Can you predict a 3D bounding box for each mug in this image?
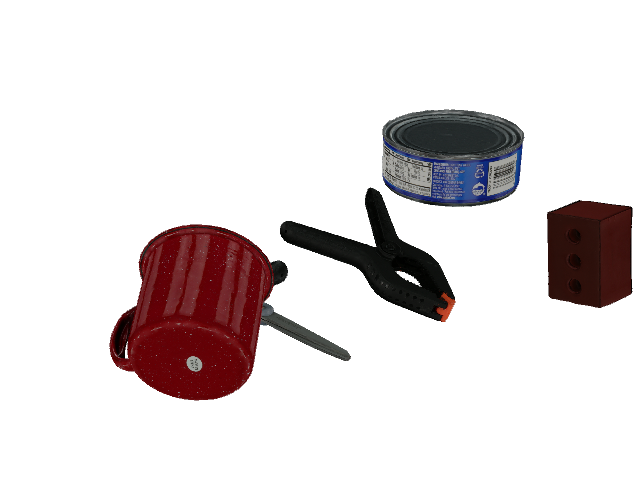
[{"bbox_3d":[-0.091,0.054,0.706,0.117,0.081,0.093,-18,-50,21],"label":"mug"}]

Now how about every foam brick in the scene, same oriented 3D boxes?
[{"bbox_3d":[0.225,0.011,0.892,0.051,0.078,0.053,-20,22,-41],"label":"foam brick"}]

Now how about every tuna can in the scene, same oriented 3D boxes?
[{"bbox_3d":[0.080,-0.051,0.655,0.086,0.034,0.086,0,25,0],"label":"tuna can"}]

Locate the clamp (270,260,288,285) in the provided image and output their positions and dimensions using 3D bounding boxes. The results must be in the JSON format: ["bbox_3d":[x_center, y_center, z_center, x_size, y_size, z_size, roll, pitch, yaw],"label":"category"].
[{"bbox_3d":[-0.117,0.059,1.156,0.120,0.039,0.171,-5,26,35],"label":"clamp"}]

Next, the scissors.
[{"bbox_3d":[-0.047,0.052,0.902,0.202,0.016,0.096,16,26,22],"label":"scissors"}]

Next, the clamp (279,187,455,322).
[{"bbox_3d":[0.064,0.021,1.226,0.164,0.036,0.210,-17,50,-37],"label":"clamp"}]
